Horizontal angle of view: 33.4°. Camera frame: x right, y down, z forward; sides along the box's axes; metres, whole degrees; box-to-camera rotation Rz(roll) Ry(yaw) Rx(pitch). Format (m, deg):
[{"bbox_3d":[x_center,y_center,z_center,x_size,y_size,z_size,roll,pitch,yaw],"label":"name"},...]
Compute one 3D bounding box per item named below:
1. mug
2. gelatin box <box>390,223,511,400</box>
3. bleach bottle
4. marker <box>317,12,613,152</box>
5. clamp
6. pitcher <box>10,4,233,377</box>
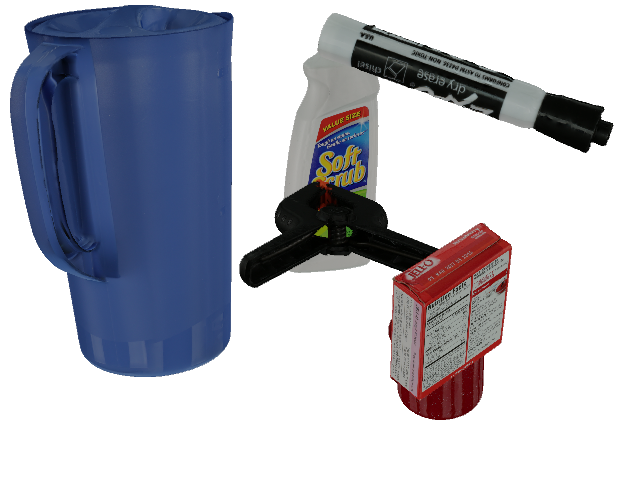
[{"bbox_3d":[0.114,0.105,1.007,0.093,0.081,0.117,4,37,12],"label":"mug"},{"bbox_3d":[0.077,0.043,0.640,0.073,0.089,0.030,-31,49,-27],"label":"gelatin box"},{"bbox_3d":[0.007,-0.093,1.082,0.102,0.251,0.068,-5,28,-12],"label":"bleach bottle"},{"bbox_3d":[0.057,-0.063,0.425,0.121,0.020,0.020,22,5,13],"label":"marker"},{"bbox_3d":[0.023,-0.006,0.867,0.164,0.036,0.210,4,19,-1],"label":"clamp"},{"bbox_3d":[-0.126,-0.032,0.717,0.149,0.243,0.145,-7,21,-16],"label":"pitcher"}]
